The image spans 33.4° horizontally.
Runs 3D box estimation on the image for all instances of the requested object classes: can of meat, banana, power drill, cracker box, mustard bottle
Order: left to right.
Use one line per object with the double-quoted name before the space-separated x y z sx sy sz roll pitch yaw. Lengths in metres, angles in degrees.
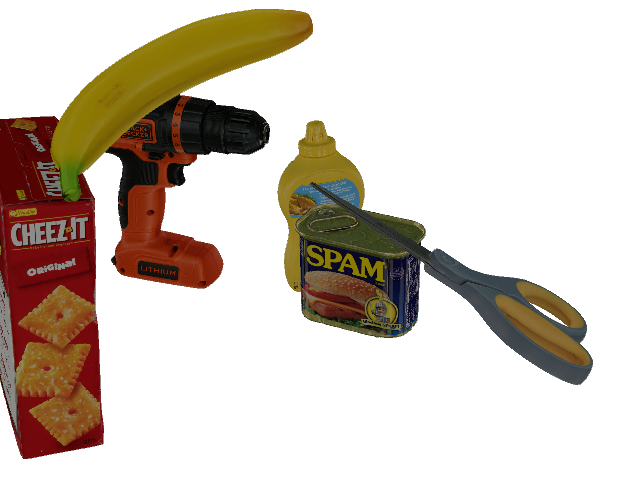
"cracker box" -0.216 0.032 0.824 0.072 0.214 0.164 -7 30 -22
"banana" -0.095 -0.094 0.658 0.070 0.197 0.037 41 -23 23
"power drill" -0.134 -0.049 1.007 0.184 0.188 0.057 9 30 16
"mustard bottle" 0.002 -0.040 1.188 0.096 0.192 0.058 -9 25 -9
"can of meat" 0.031 0.026 0.863 0.102 0.084 0.057 13 33 23

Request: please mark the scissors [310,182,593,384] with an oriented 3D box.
"scissors" 0.090 0.017 0.671 0.202 0.016 0.096 40 26 20
